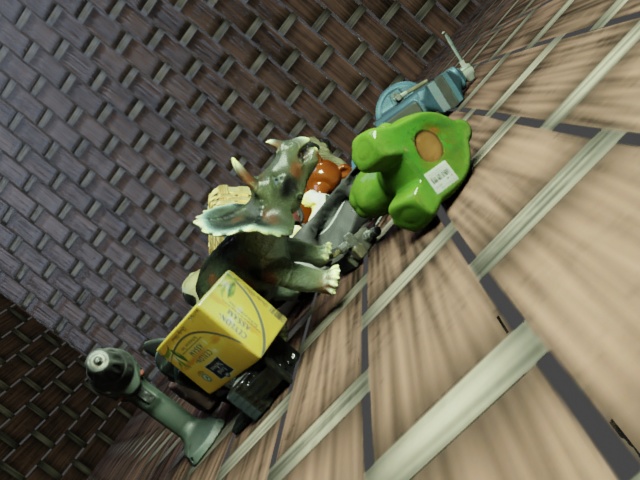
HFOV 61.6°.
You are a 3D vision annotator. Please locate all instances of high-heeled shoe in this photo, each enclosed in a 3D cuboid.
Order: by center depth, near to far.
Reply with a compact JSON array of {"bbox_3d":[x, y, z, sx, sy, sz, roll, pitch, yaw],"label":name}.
[{"bbox_3d":[0.013,-0.029,0.827,0.249,0.086,0.145,-35,-32,-22],"label":"high-heeled shoe"}]

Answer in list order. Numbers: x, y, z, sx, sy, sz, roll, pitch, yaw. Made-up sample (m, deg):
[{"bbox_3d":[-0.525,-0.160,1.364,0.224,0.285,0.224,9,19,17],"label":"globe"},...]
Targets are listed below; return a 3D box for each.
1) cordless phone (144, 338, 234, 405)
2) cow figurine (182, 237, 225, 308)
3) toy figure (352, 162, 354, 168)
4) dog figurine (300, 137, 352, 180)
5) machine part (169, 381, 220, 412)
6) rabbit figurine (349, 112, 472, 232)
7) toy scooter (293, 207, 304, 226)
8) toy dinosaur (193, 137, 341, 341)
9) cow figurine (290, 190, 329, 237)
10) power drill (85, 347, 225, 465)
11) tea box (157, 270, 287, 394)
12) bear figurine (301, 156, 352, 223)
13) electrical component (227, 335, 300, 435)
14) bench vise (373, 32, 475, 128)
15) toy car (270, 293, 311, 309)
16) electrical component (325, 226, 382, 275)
[{"bbox_3d":[-0.200,0.196,0.854,0.184,0.146,0.089,-14,51,52],"label":"cordless phone"},{"bbox_3d":[-0.164,0.053,0.951,0.195,0.127,0.085,-34,15,17],"label":"cow figurine"},{"bbox_3d":[0.112,-0.164,1.174,0.082,0.089,0.180,-31,21,15],"label":"toy figure"},{"bbox_3d":[0.022,-0.162,1.291,0.121,0.190,0.172,-50,8,8],"label":"dog figurine"},{"bbox_3d":[-0.186,0.219,1.014,0.201,0.087,0.201,-54,8,-24],"label":"machine part"},{"bbox_3d":[0.094,-0.088,0.650,0.159,0.121,0.170,-46,6,-25],"label":"rabbit figurine"},{"bbox_3d":[-0.068,0.008,1.000,0.075,0.184,0.135,-6,-10,18],"label":"toy scooter"},{"bbox_3d":[-0.100,0.052,0.731,0.131,0.192,0.404,-85,22,-47],"label":"toy dinosaur"},{"bbox_3d":[-0.001,-0.001,0.942,0.098,0.068,0.167,15,84,45],"label":"cow figurine"},{"bbox_3d":[-0.243,0.235,0.773,0.086,0.207,0.232,-60,7,-24],"label":"power drill"},{"bbox_3d":[-0.127,0.120,0.673,0.169,0.098,0.068,-45,6,47],"label":"tea box"},{"bbox_3d":[-0.012,-0.087,1.204,0.195,0.120,0.132,127,156,-45],"label":"bear figurine"},{"bbox_3d":[-0.079,0.179,0.658,0.119,0.048,0.075,-47,6,18],"label":"electrical component"},{"bbox_3d":[0.202,-0.288,1.100,0.223,0.129,0.241,-46,11,12],"label":"bench vise"},{"bbox_3d":[-0.098,0.102,0.899,0.202,0.089,0.053,-38,48,-7],"label":"toy car"},{"bbox_3d":[0.040,0.014,0.778,0.078,0.045,0.102,-54,7,-19],"label":"electrical component"}]
